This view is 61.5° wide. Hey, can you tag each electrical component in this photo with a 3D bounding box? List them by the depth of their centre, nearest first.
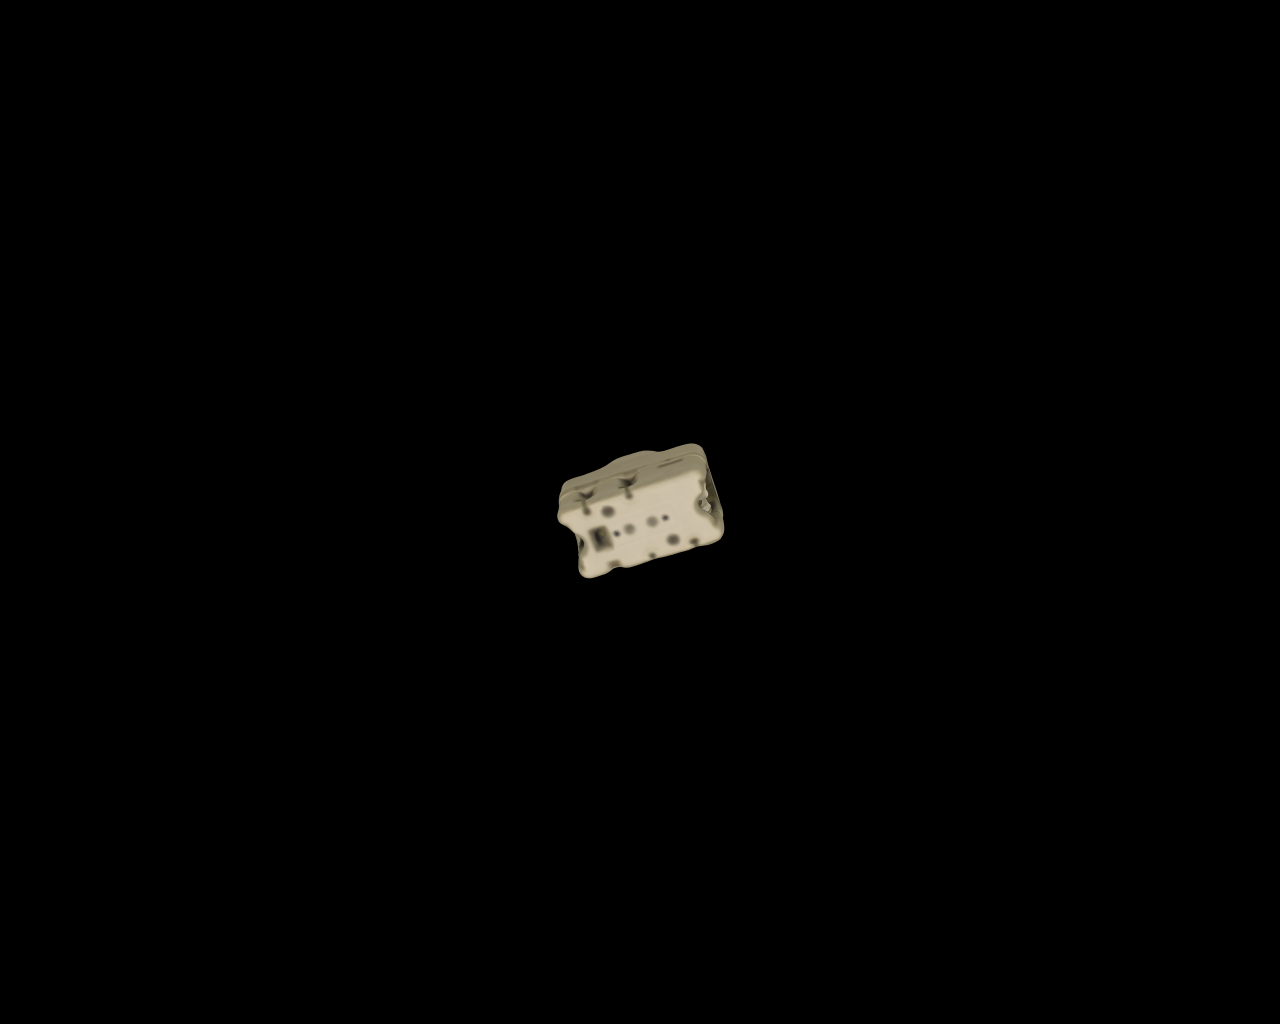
[{"bbox_3d":[0.001,-0.003,0.650,0.089,0.050,0.056,-17,22,7],"label":"electrical component"}]
